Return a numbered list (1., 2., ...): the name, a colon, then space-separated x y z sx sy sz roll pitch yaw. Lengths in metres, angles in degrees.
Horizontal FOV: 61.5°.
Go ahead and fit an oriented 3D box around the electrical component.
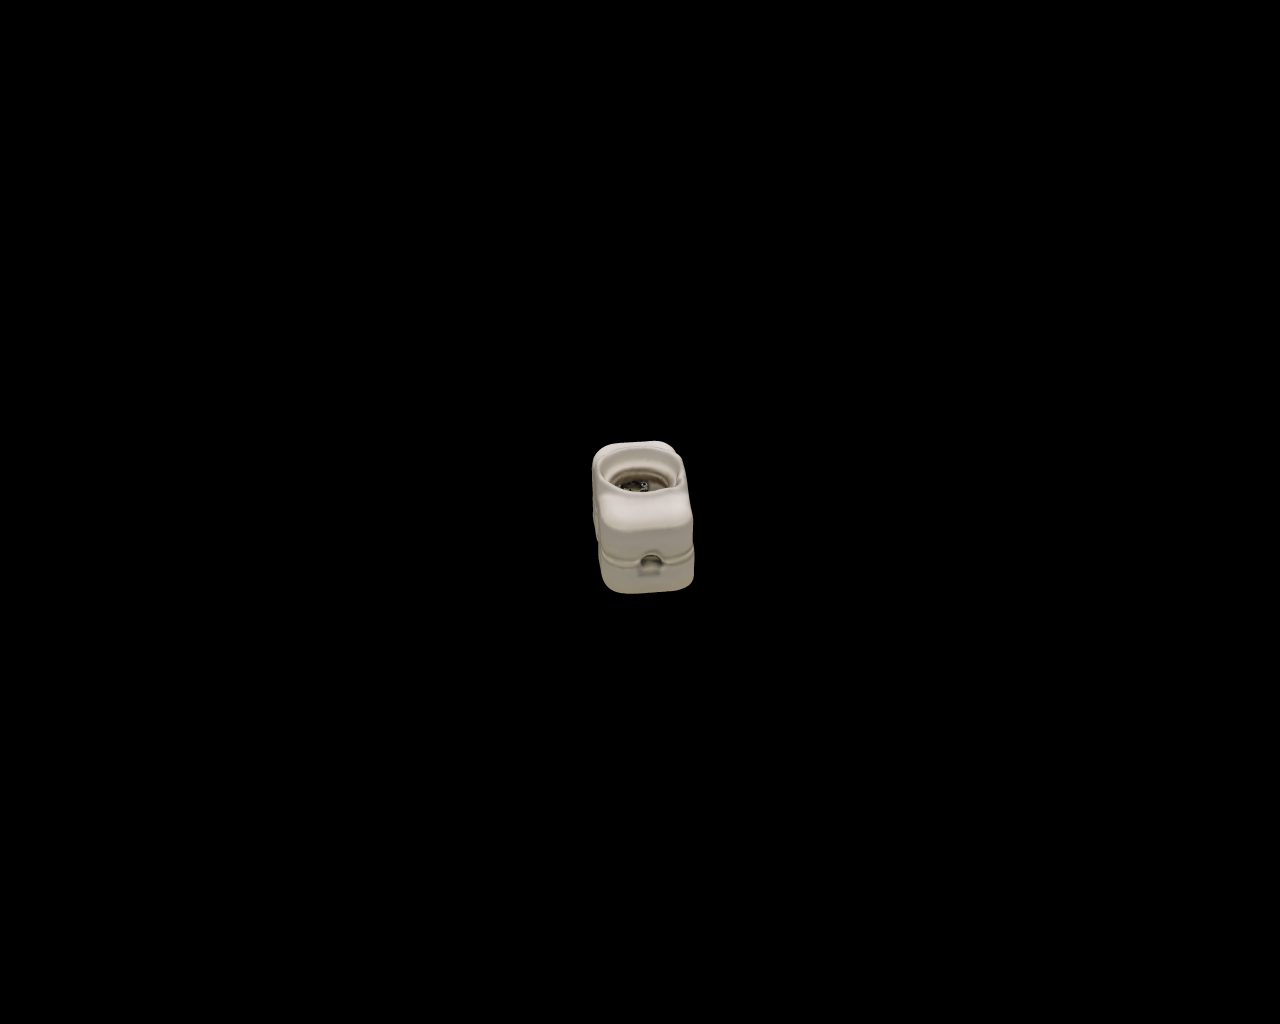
1. electrical component: 0.001 -0.003 0.650 0.054 0.059 0.095 -3 34 -5
